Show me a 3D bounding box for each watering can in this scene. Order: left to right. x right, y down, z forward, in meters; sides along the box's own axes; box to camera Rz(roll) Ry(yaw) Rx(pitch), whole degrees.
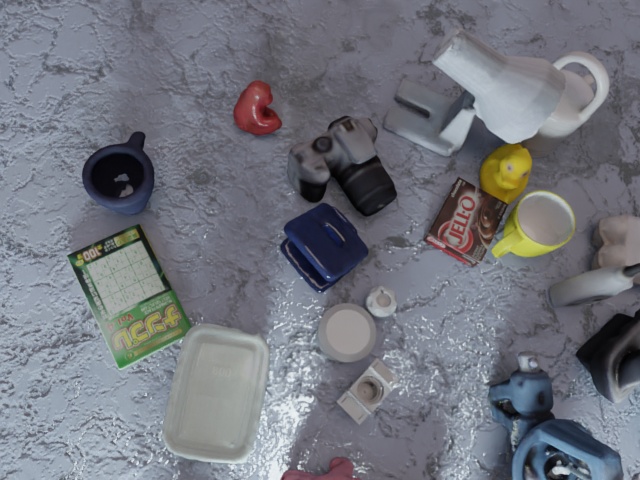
[{"bbox_3d":[0.363,-0.207,0.878,0.101,0.194,0.173,30,70,2],"label":"watering can"}]

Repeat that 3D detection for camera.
[{"bbox_3d":[0.043,-0.101,0.846,0.143,0.100,0.137,-29,78,-16],"label":"camera"}]

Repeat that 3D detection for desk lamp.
[{"bbox_3d":[0.221,-0.211,0.848,0.203,0.213,0.118,23,70,0],"label":"desk lamp"}]

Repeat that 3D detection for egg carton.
[{"bbox_3d":[0.499,0.022,0.890,0.150,0.069,0.107,14,71,-4],"label":"egg carton"}]

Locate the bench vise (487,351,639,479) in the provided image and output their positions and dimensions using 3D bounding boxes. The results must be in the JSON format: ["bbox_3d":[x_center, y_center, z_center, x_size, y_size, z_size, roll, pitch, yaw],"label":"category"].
[{"bbox_3d":[0.282,0.246,0.705,0.122,0.219,0.207,-23,77,-15],"label":"bench vise"}]

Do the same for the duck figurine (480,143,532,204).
[{"bbox_3d":[0.301,-0.114,0.896,0.077,0.086,0.105,22,70,-1],"label":"duck figurine"}]

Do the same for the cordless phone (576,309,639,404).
[{"bbox_3d":[0.458,0.148,0.782,0.148,0.185,0.094,-40,81,-18],"label":"cordless phone"}]

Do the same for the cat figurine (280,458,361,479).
[{"bbox_3d":[-0.007,0.312,0.694,0.128,0.117,0.067,-12,74,-12],"label":"cat figurine"}]

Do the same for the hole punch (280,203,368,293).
[{"bbox_3d":[0.007,0.003,0.812,0.101,0.091,0.108,-39,81,-18],"label":"hole punch"}]

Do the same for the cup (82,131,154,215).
[{"bbox_3d":[-0.267,-0.085,0.797,0.091,0.095,0.118,18,70,-2],"label":"cup"}]

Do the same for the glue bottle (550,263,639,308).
[{"bbox_3d":[0.400,0.060,0.808,0.078,0.173,0.037,-3,72,-9],"label":"glue bottle"}]

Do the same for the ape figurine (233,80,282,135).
[{"bbox_3d":[-0.093,-0.205,0.864,0.076,0.092,0.078,-7,73,-10],"label":"ape figurine"}]
